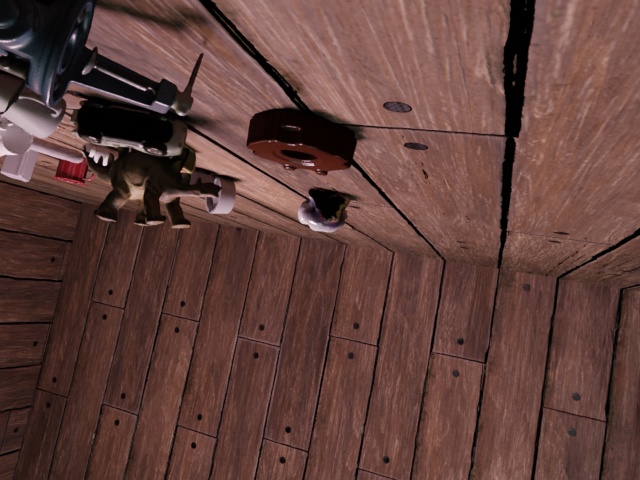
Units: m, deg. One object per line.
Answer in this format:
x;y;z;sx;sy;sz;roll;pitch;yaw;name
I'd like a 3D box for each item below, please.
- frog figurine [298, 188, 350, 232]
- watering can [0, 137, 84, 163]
0.004;-0.071;1.415;0.138;0.124;0.157;-8;168;-17;frog figurine
-0.717;-0.235;1.121;0.348;0.104;0.223;11;174;13;watering can
